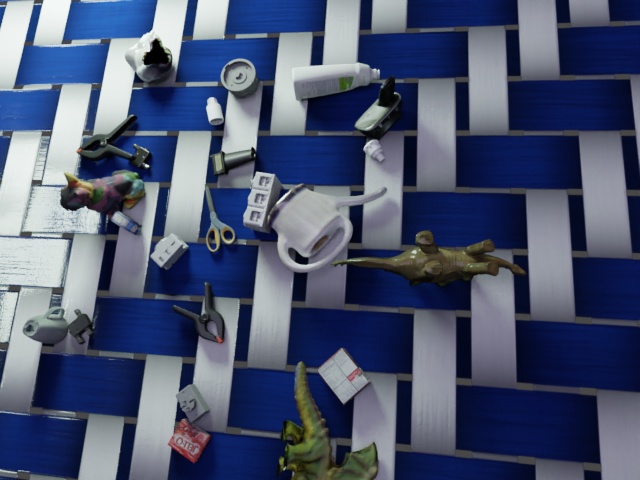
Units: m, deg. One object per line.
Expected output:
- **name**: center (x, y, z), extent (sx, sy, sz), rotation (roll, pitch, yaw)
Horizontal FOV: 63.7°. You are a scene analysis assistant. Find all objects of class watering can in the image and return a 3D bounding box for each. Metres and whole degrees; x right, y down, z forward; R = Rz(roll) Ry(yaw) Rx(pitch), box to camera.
- **watering can**: center (0.004, -0.071, 1.404), extent (0.226, 0.102, 0.351), rotation (39, 74, 16)

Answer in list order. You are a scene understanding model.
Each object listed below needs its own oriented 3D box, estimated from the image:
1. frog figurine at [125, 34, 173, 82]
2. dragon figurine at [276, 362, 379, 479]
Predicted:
- **frog figurine**: center (-0.547, -0.566, 1.633), extent (0.159, 0.122, 0.138), rotation (-3, 83, 45)
- **dragon figurine**: center (0.024, 0.524, 1.259), extent (0.242, 0.121, 0.414), rotation (11, 79, -6)
